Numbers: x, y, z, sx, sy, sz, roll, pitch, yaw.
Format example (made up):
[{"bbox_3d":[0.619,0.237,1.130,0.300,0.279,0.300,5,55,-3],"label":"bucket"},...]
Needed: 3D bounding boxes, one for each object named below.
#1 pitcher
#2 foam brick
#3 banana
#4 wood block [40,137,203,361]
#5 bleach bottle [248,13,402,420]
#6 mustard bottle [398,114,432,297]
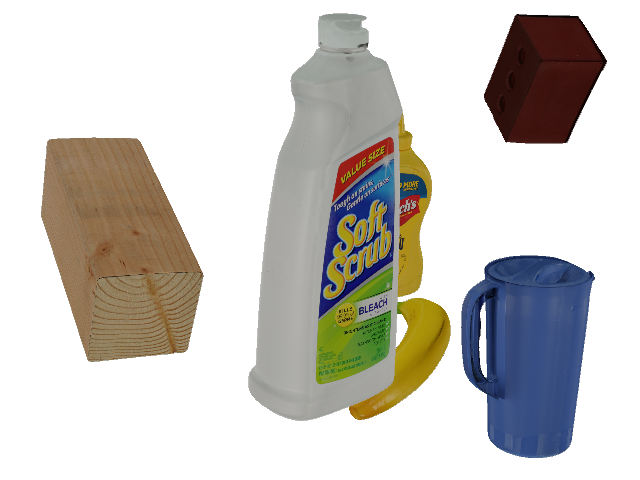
[{"bbox_3d":[0.261,0.148,1.353,0.149,0.243,0.144,5,16,18],"label":"pitcher"},{"bbox_3d":[0.156,-0.113,0.754,0.051,0.053,0.078,-3,-41,-17],"label":"foam brick"},{"bbox_3d":[0.076,0.094,0.916,0.070,0.037,0.197,-27,12,22],"label":"banana"},{"bbox_3d":[-0.181,0.001,0.945,0.090,0.091,0.206,-3,38,-26],"label":"wood block"},{"bbox_3d":[0.005,-0.016,0.685,0.102,0.251,0.068,-15,25,-37],"label":"bleach bottle"},{"bbox_3d":[0.064,-0.037,1.082,0.096,0.192,0.058,-2,22,-17],"label":"mustard bottle"}]
